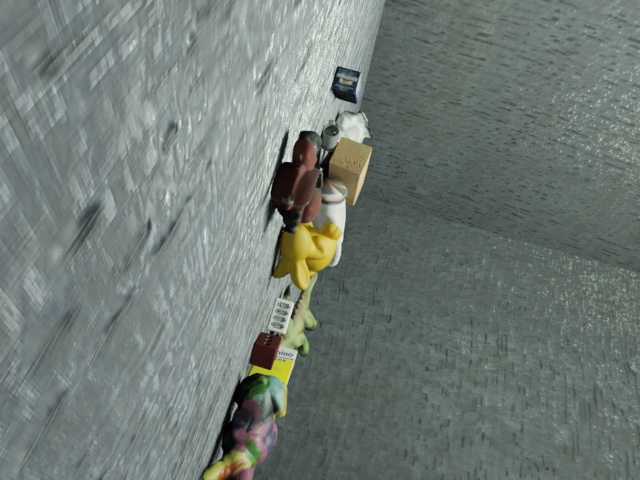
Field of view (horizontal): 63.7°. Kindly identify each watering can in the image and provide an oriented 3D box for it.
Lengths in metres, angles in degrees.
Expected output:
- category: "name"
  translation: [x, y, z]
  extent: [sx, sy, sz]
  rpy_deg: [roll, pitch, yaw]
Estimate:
- category: "watering can"
  translation: [0.004, -0.072, 1.423]
  extent: [0.104, 0.220, 0.354]
  rpy_deg: [-2, 25, -13]

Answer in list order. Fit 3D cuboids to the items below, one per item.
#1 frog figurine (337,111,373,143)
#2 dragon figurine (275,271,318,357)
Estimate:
- category: "frog figurine"
  translation: [0.079, -0.343, 1.683]
  extent: [0.161, 0.124, 0.134]
  rpy_deg: [-38, -29, -13]
- category: "dragon figurine"
  translation: [-0.079, 0.221, 1.520]
  extent: [0.122, 0.419, 0.237]
  rpy_deg: [10, -31, 9]
